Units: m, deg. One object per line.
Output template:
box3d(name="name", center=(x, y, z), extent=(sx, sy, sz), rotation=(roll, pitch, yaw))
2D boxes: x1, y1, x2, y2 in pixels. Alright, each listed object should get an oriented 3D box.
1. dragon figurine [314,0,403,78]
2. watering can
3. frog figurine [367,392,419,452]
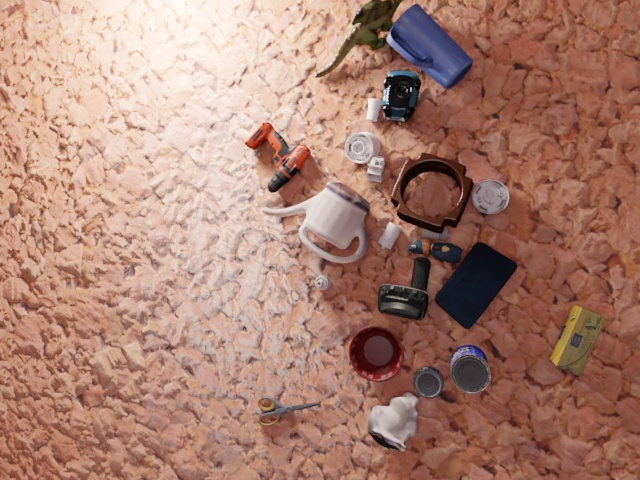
box3d(name="dragon figurine", center=(0.128, -0.629, 1.494), extent=(0.409, 0.243, 0.123), rotation=(-41, 84, 7))
box3d(name="watering can", center=(0.005, -0.078, 1.555), extent=(0.349, 0.104, 0.224), rotation=(32, 94, 13))
box3d(name="frog figurine", center=(0.215, 0.513, 1.484), extent=(0.138, 0.120, 0.162), rotation=(17, 56, 22))
